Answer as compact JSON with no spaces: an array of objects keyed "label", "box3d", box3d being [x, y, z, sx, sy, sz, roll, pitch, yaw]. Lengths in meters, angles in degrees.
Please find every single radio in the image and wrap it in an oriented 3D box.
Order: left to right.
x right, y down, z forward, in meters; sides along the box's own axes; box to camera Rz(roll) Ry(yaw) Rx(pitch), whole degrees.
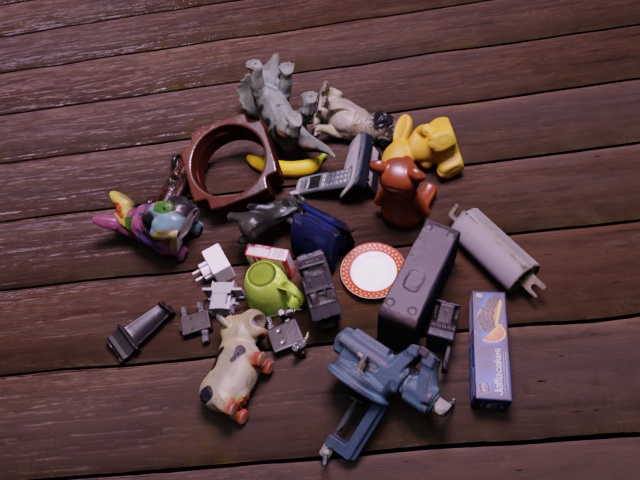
[{"label":"radio","box3d":[0.181,0.083,0.979,0.073,0.131,0.229,20,61,19]}]

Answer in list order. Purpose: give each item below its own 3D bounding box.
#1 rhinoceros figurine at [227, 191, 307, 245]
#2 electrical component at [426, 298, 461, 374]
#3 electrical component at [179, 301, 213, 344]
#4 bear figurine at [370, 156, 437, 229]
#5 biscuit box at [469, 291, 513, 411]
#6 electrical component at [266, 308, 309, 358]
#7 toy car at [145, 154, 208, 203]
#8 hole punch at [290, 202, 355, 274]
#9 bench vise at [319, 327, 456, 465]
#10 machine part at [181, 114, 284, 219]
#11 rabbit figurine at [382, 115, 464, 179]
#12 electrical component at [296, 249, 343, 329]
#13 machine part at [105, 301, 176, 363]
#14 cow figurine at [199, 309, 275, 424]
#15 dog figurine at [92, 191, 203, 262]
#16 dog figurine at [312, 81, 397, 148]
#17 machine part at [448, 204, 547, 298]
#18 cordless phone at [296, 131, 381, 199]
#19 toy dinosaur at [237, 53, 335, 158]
[{"label":"rhinoceros figurine","box3d":[-0.103,-0.053,1.124,0.112,0.073,0.190,-15,10,40]},{"label":"electrical component","box3d":[0.214,0.173,0.949,0.048,0.074,0.119,13,62,18]},{"label":"electrical component","box3d":[-0.246,0.167,1.059,0.063,0.021,0.094,-18,56,-3]},{"label":"bear figurine","box3d":[0.166,-0.114,1.078,0.120,0.195,0.132,11,58,20]},{"label":"biscuit box","box3d":[0.293,0.189,0.931,0.063,0.059,0.203,2,56,10]},{"label":"electrical component","box3d":[-0.060,0.174,1.008,0.078,0.045,0.102,-16,55,-3]},{"label":"toy car","box3d":[-0.335,-0.135,1.264,0.089,0.053,0.202,9,59,19]},{"label":"hole punch","box3d":[-0.002,-0.003,1.084,0.142,0.115,0.092,31,74,26]},{"label":"bench vise","box3d":[0.089,0.266,0.884,0.224,0.128,0.240,31,86,16]},{"label":"machine part","box3d":[-0.194,-0.163,1.203,0.201,0.087,0.201,-21,73,6]},{"label":"rabbit figurine","box3d":[0.212,-0.206,1.188,0.173,0.121,0.162,-25,52,16]},{"label":"electrical component","box3d":[-0.001,0.093,1.001,0.058,0.115,0.134,-15,99,0]},{"label":"machine part","box3d":[-0.353,0.174,1.063,0.139,0.039,0.084,-38,53,-14]},{"label":"cow figurine","box3d":[-0.153,0.215,0.974,0.127,0.085,0.195,15,66,24]},{"label":"dog figurine","box3d":[-0.372,-0.046,1.139,0.219,0.191,0.108,20,66,4]},{"label":"dog figurine","box3d":[0.085,-0.294,1.291,0.191,0.121,0.172,10,43,-11]},{"label":"machine part","box3d":[0.332,0.019,1.031,0.079,0.079,0.243,-32,57,-13]},{"label":"cordless phone","box3d":[0.036,-0.157,1.204,0.184,0.088,0.146,-5,60,28]},{"label":"toy dinosaur","box3d":[-0.087,-0.289,1.267,0.131,0.192,0.405,-18,65,-17]}]
